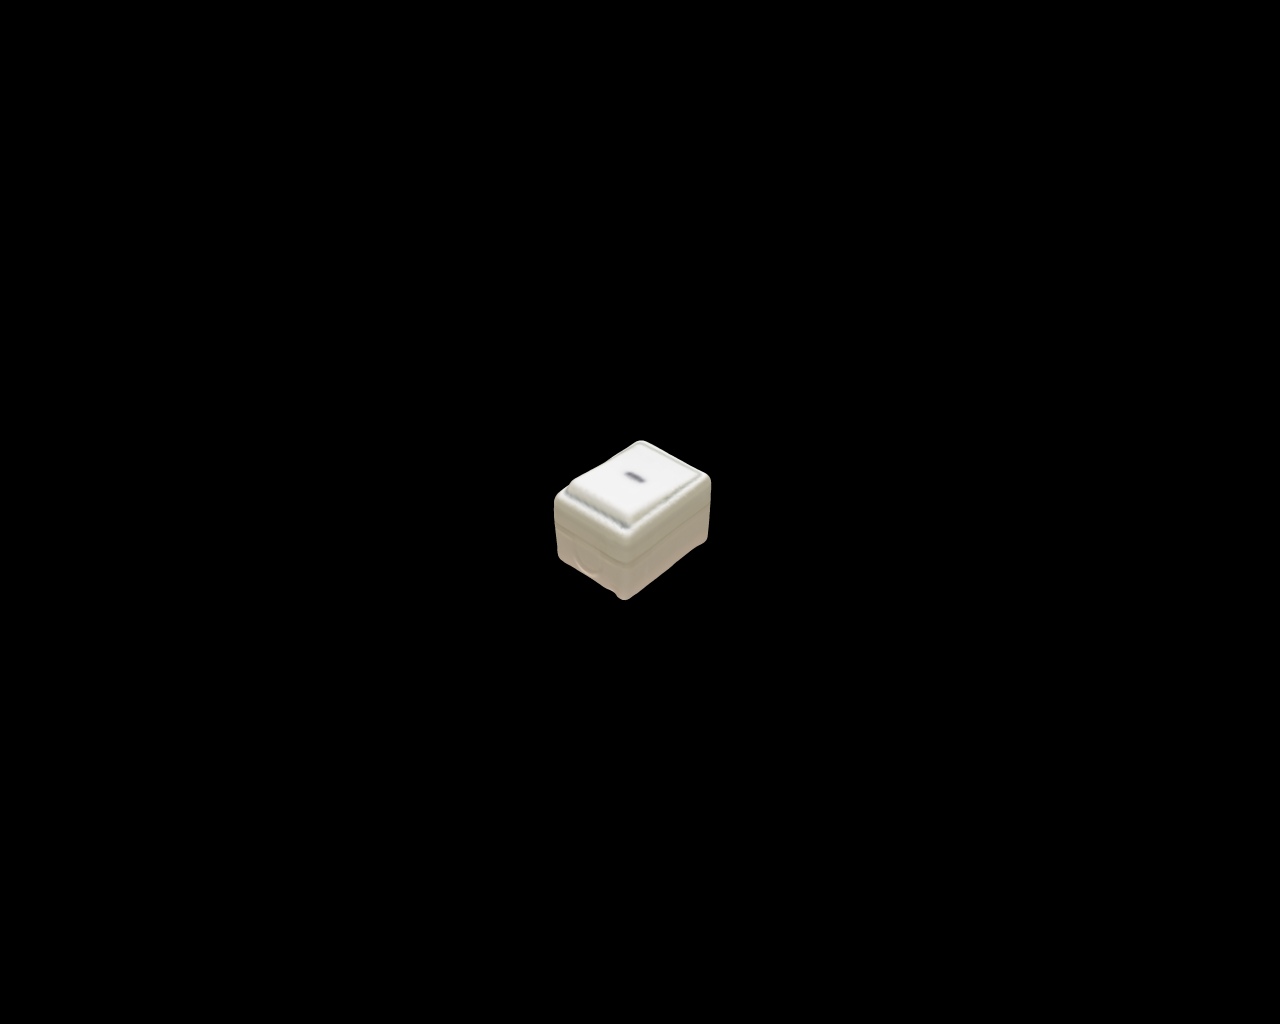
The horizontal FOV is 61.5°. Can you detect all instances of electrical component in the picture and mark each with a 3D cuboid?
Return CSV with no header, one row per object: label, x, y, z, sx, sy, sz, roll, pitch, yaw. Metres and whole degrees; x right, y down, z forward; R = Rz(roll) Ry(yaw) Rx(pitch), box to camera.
electrical component,0.001,-0.003,0.650,0.062,0.061,0.096,31,49,31
